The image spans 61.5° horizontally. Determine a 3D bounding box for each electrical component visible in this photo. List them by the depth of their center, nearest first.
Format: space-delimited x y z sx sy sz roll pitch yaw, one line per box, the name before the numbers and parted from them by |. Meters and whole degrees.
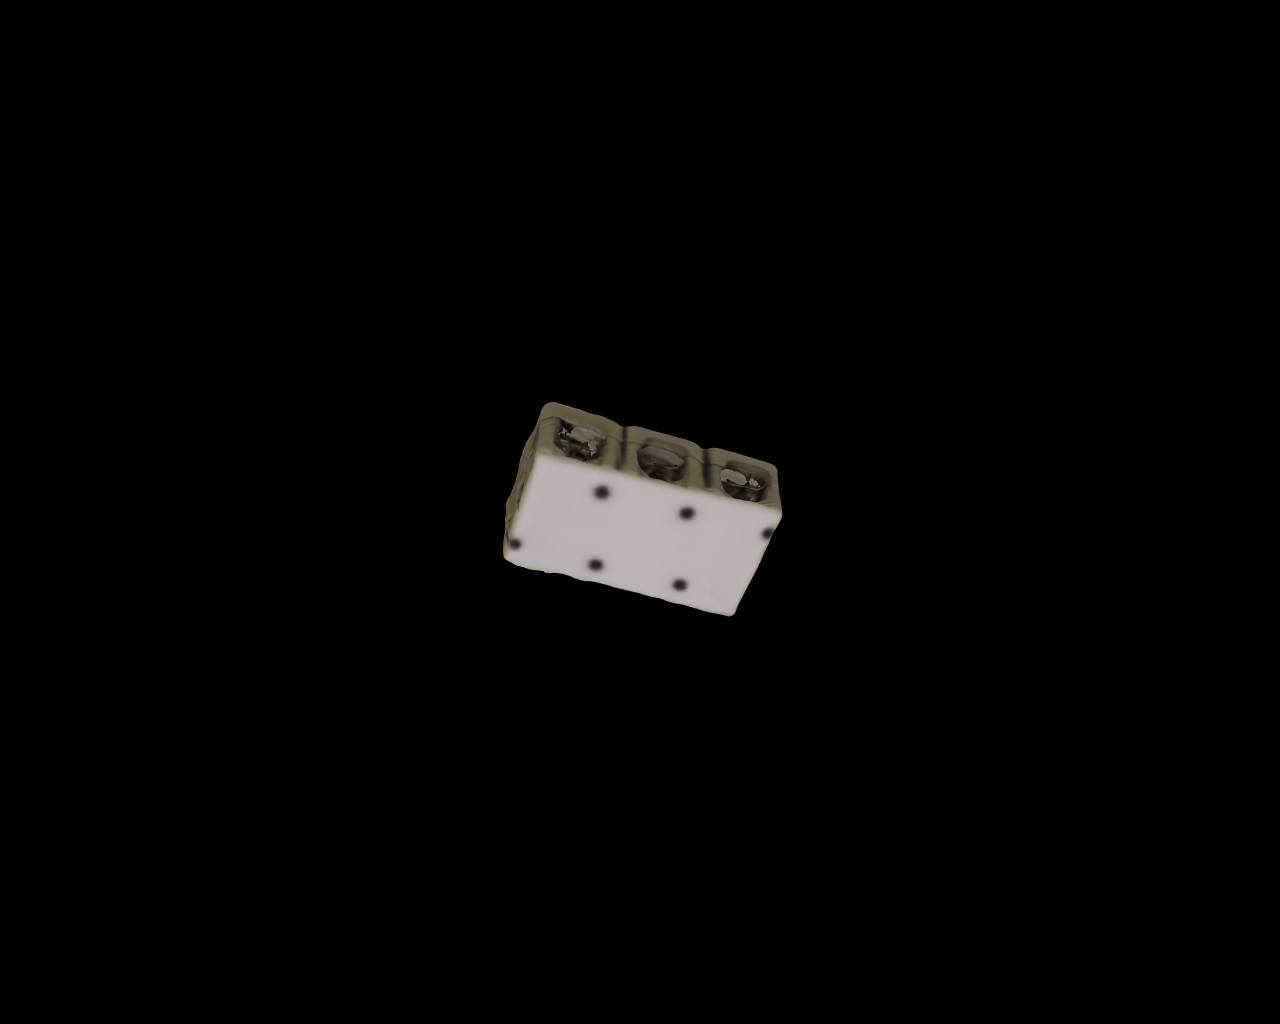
electrical component | 0.001 -0.003 0.650 0.150 0.089 0.062 15 36 -11
